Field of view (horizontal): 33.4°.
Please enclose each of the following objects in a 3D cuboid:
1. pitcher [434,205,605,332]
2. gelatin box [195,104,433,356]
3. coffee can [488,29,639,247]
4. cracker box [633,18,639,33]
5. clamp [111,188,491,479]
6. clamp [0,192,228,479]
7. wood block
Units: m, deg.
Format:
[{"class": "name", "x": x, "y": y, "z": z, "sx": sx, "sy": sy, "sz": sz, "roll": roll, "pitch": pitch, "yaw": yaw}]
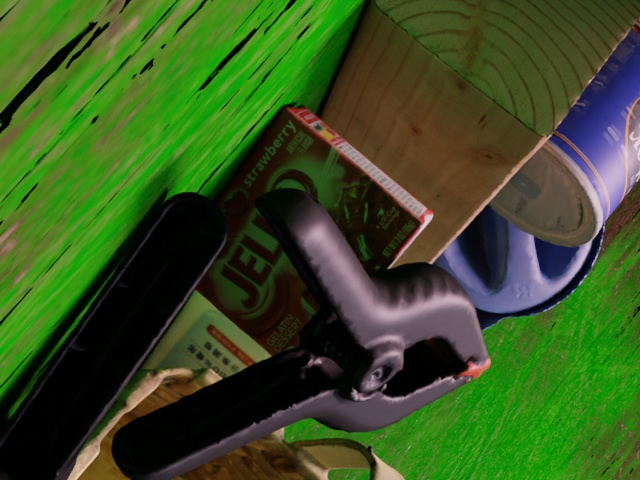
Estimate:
[{"class": "pitcher", "x": 0.104, "y": -0.032, "z": 0.809, "sx": 0.149, "sy": 0.145, "sz": 0.243, "roll": -28, "pitch": -169, "yaw": -11}, {"class": "gelatin box", "x": -0.009, "y": 0.000, "z": 0.445, "sx": 0.089, "sy": 0.073, "sz": 0.030, "roll": -51, "pitch": 175, "yaw": 18}, {"class": "coffee can", "x": 0.164, "y": -0.081, "z": 0.649, "sx": 0.140, "sy": 0.103, "sz": 0.103, "roll": -48, "pitch": 176, "yaw": -17}, {"class": "cracker box", "x": 0.159, "y": -0.134, "z": 0.439, "sx": 0.072, "sy": 0.164, "sz": 0.213, "roll": -53, "pitch": 177, "yaw": 6}, {"class": "clamp", "x": 0.002, "y": 0.048, "z": 0.408, "sx": 0.120, "sy": 0.039, "sz": 0.171, "roll": -47, "pitch": 143, "yaw": 16}, {"class": "clamp", "x": -0.104, "y": 0.080, "z": 0.367, "sx": 0.164, "sy": 0.036, "sz": 0.210, "roll": -51, "pitch": 178, "yaw": -40}, {"class": "wood block", "x": 0.059, "y": -0.063, "z": 0.521, "sx": 0.090, "sy": 0.090, "sz": 0.206, "roll": -50, "pitch": 176, "yaw": -21}]
